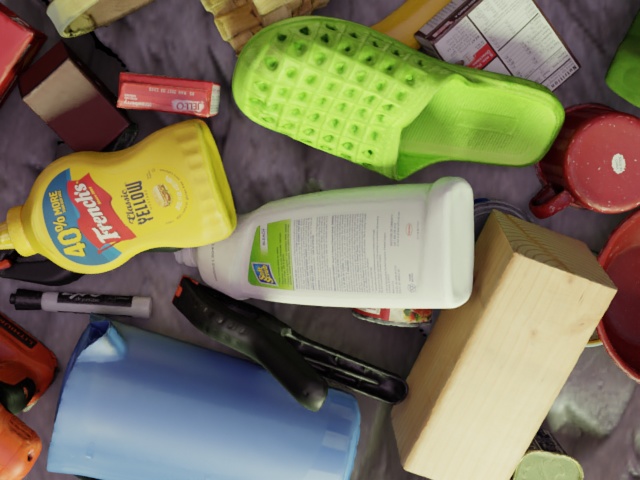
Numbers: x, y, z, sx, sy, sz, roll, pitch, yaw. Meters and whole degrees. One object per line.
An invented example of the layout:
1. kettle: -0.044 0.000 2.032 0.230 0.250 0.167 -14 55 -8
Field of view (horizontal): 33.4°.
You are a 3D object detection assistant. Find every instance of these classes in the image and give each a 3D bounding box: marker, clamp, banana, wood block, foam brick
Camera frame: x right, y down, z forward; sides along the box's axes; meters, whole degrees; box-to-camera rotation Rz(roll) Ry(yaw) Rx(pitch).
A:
1. marker: -0.206 0.055 0.920 0.121 0.020 0.020 4 98 -2
2. clamp: -0.193 -0.006 0.893 0.171 0.039 0.120 -38 71 7
3. clamp: -0.033 0.086 0.880 0.210 0.164 0.036 27 96 34
4. banana: 0.061 -0.184 0.881 0.198 0.037 0.069 -28 100 3
5. wood block: 0.142 0.094 0.869 0.090 0.091 0.206 19 111 -11
6. foam brick: -0.199 -0.112 0.866 0.051 0.053 0.078 -40 122 2

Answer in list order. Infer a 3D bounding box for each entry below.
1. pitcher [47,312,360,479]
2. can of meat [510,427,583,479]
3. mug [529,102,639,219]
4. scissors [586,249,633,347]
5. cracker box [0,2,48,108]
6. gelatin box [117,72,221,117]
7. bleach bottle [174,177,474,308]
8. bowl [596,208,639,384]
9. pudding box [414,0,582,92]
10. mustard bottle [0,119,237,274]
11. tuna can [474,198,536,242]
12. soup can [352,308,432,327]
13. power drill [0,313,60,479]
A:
1. pitcher: -0.098 0.160 0.892 0.242 0.149 0.145 15 82 -6
2. can of meat: 0.180 0.217 0.917 0.057 0.084 0.102 11 98 -3
3. mug: 0.222 -0.059 0.879 0.117 0.081 0.093 -37 97 4
4. scissors: 0.172 0.064 0.929 0.201 0.016 0.096 -8 97 0
5. cracker box: -0.357 -0.162 0.861 0.213 0.072 0.164 36 97 -7
6. gelatin box: -0.120 -0.117 0.861 0.073 0.089 0.030 6 98 -2
7. bleach bottle: -0.006 0.001 0.855 0.251 0.068 0.102 1 95 27
8. bowl: 0.289 0.046 0.898 0.162 0.055 0.162 0 88 -14
9. pudding box: 0.146 -0.154 0.871 0.090 0.039 0.113 -42 120 4
10. mustard bottle: -0.169 -0.025 0.840 0.192 0.058 0.096 -15 103 8
11. tuna can: 0.144 0.007 0.912 0.086 0.034 0.086 0 98 -1
12. soup can: 0.066 0.016 0.894 0.068 0.068 0.102 6 98 -2
13. power drill: -0.288 0.101 0.841 0.184 0.187 0.057 41 97 -8
